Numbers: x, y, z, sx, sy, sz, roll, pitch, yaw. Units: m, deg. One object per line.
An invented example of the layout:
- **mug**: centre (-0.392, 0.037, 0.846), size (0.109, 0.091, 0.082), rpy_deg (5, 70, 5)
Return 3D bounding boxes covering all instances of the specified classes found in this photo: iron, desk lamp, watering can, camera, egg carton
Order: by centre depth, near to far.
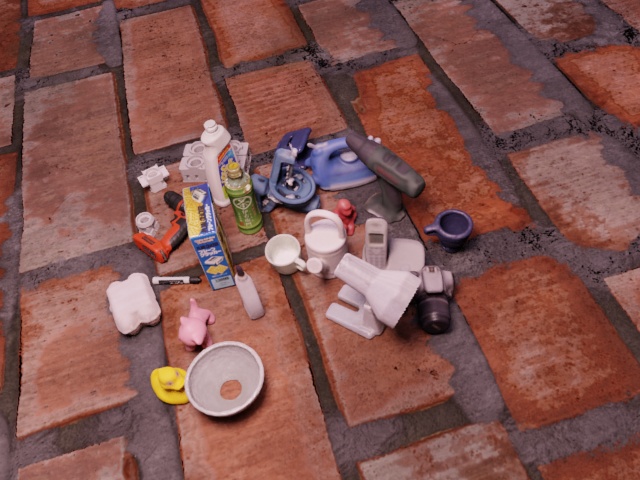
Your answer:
- **desk lamp**: centre (0.109, 0.124, 1.229), size (0.202, 0.214, 0.118), rpy_deg (22, 58, 22)
- **camera**: centre (0.235, 0.132, 1.280), size (0.143, 0.101, 0.137), rpy_deg (-4, 52, 4)
- **watering can**: centre (0.015, 0.005, 1.343), size (0.101, 0.194, 0.172), rpy_deg (-7, 52, 1)
- **egg carton**: centre (-0.443, 0.150, 1.361), size (0.107, 0.069, 0.150), rpy_deg (-26, 54, -13)
- **iron**: centre (0.086, -0.229, 1.550), size (0.258, 0.142, 0.118), rpy_deg (-11, 52, -2)

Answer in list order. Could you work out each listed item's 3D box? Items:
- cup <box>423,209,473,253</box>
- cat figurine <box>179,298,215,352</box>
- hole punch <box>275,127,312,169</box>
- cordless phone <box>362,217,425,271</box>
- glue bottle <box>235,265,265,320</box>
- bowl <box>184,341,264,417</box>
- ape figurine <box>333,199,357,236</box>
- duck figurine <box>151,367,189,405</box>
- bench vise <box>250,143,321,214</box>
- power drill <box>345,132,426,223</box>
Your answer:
- **cup**: centre (0.307, -0.011, 1.386), size (0.117, 0.095, 0.091), rpy_deg (-9, 52, -1)
- **cat figurine**: centre (-0.281, 0.192, 1.281), size (0.067, 0.118, 0.127), rpy_deg (-7, 52, 1)
- **hole punch**: centre (-0.075, -0.264, 1.627), size (0.101, 0.091, 0.109), rpy_deg (10, 54, 14)
- **cordless phone**: centre (0.169, 0.019, 1.322), size (0.147, 0.185, 0.094), rpy_deg (-1, 52, 6)
- **glue bottle**: centre (-0.167, 0.109, 1.297), size (0.037, 0.173, 0.078), rpy_deg (-26, 54, -13)
- **bowl**: centre (-0.195, 0.304, 1.212), size (0.167, 0.075, 0.167), rpy_deg (-3, 52, 4)
- **ape figurine**: centre (0.062, -0.067, 1.458), size (0.076, 0.092, 0.078), rpy_deg (36, 64, 29)
- **duck figurine**: centre (-0.321, 0.299, 1.222), size (0.104, 0.086, 0.078), rpy_deg (21, 57, 21)
- **bench vise**: centre (-0.109, -0.148, 1.459), size (0.207, 0.220, 0.121), rpy_deg (-6, 52, 2)
- **power drill**: centre (0.158, -0.148, 1.437), size (0.229, 0.209, 0.076), rpy_deg (32, 62, 27)
